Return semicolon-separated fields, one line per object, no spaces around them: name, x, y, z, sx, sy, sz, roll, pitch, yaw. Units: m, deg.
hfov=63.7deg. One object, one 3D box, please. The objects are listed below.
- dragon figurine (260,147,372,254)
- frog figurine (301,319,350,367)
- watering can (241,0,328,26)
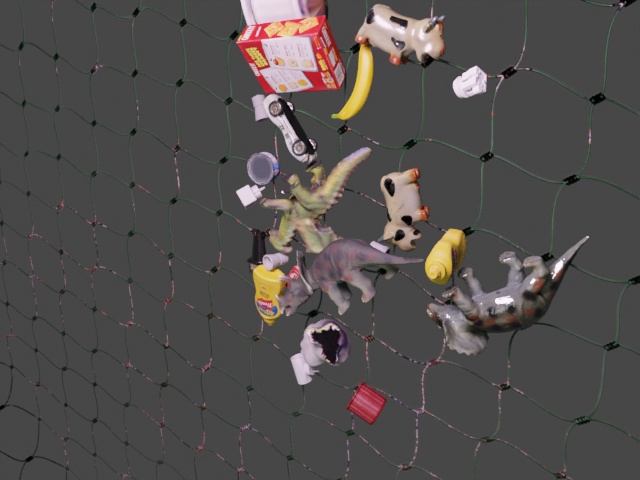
dragon figurine;0.004;-0.067;1.332;0.407;0.125;0.240;-18;113;33
frog figurine;0.013;0.294;1.425;0.138;0.125;0.156;32;154;7
watering can;-0.100;-0.595;1.198;0.224;0.106;0.340;6;126;29
